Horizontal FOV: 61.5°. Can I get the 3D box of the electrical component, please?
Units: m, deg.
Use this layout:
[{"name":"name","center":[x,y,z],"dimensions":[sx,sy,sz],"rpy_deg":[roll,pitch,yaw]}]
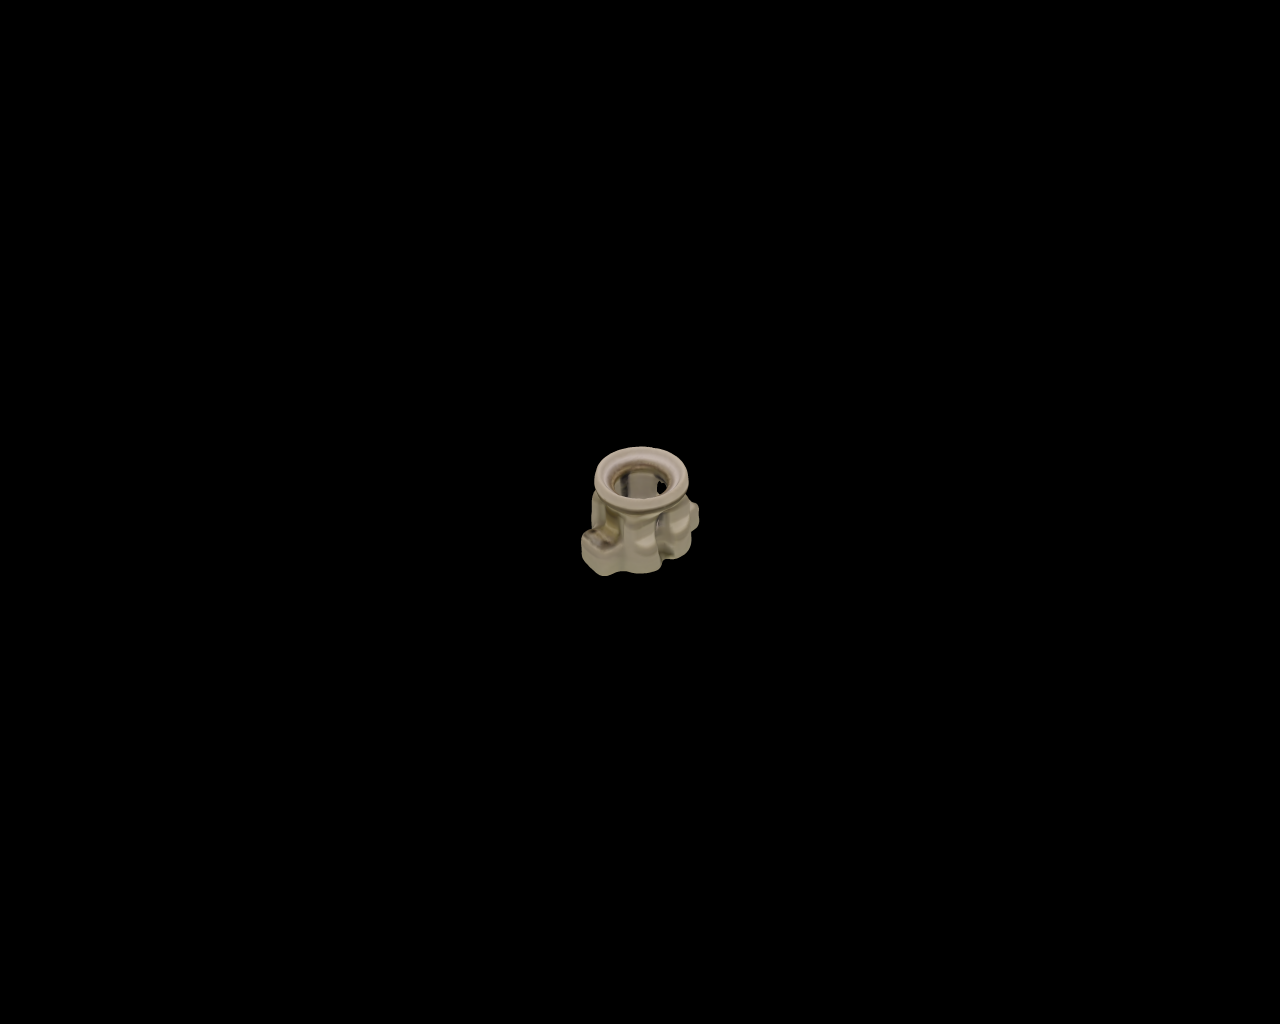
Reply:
[{"name":"electrical component","center":[0.001,-0.003,0.650],"dimensions":[0.078,0.056,0.058],"rpy_deg":[-26,46,-28]}]
